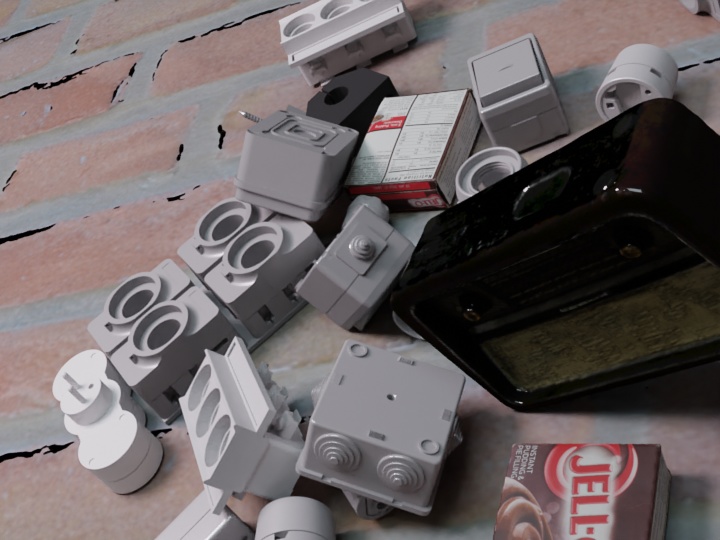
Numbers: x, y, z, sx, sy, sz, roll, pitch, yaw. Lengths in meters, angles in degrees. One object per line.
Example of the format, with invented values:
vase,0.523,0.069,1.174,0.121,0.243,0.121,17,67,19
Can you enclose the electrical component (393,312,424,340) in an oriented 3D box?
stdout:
electrical component,0.072,0.009,0.781,0.079,0.044,0.077,-1,50,32

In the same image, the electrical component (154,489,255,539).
electrical component,-0.100,0.201,0.701,0.083,0.047,0.076,-45,42,-13

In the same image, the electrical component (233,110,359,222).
electrical component,-0.052,-0.088,0.896,0.078,0.057,0.113,17,20,6

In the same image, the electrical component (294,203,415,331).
electrical component,0.000,0.000,0.797,0.061,0.061,0.096,-52,1,-21

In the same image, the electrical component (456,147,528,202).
electrical component,0.106,-0.055,0.811,0.058,0.057,0.078,21,63,43

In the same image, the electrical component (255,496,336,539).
electrical component,-0.041,0.177,0.682,0.055,0.055,0.047,-20,39,15

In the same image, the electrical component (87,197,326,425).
electrical component,-0.123,0.021,0.882,0.186,0.060,0.105,-41,41,-9

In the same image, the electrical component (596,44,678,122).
electrical component,0.215,-0.140,0.829,0.055,0.055,0.047,2,48,34

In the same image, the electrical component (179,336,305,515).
electrical component,-0.079,0.107,0.739,0.078,0.063,0.121,-61,23,9

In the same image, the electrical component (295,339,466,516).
electrical component,0.016,0.097,0.684,0.100,0.048,0.099,17,38,6

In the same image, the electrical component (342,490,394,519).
electrical component,0.000,0.132,0.710,0.044,0.044,0.065,-36,45,-4

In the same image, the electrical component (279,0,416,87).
electrical component,-0.011,-0.236,1.060,0.121,0.063,0.078,-22,41,13

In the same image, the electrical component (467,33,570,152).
electrical component,0.128,-0.151,0.889,0.062,0.061,0.096,-21,42,15

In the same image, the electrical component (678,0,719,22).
electrical component,0.293,-0.239,0.834,0.060,0.105,0.186,-29,40,5

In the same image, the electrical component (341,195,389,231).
electrical component,0.001,-0.029,0.872,0.035,0.035,0.061,-2,52,31

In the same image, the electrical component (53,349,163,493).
electrical component,-0.209,0.107,0.843,0.052,0.073,0.138,-37,41,-5
